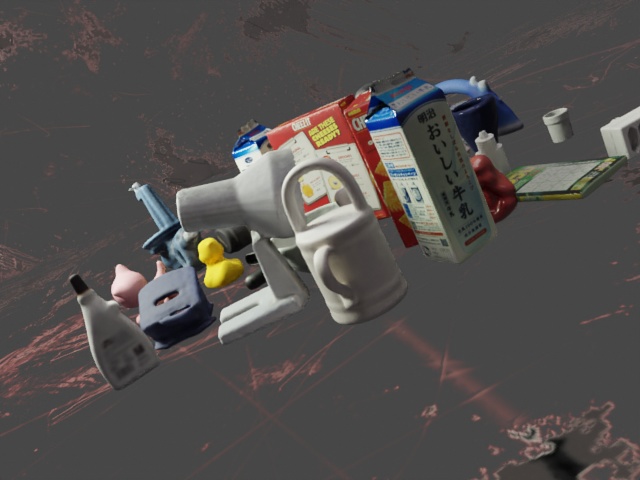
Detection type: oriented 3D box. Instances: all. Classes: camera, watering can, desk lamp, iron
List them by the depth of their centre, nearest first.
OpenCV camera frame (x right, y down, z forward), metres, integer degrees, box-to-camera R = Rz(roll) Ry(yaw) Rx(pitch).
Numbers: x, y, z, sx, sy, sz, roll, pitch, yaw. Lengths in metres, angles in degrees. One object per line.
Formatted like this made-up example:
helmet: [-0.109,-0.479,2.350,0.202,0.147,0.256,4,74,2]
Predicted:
watering can: [0.022,-0.008,0.686,0.101,0.194,0.172,-25,16,2]
desk lamp: [-0.089,0.002,0.787,0.203,0.214,0.118,-26,16,-1]
iron: [0.302,-0.281,1.212,0.119,0.141,0.257,-35,18,-28]
camera: [-0.170,-0.037,1.240,0.137,0.101,0.142,-36,19,-32]

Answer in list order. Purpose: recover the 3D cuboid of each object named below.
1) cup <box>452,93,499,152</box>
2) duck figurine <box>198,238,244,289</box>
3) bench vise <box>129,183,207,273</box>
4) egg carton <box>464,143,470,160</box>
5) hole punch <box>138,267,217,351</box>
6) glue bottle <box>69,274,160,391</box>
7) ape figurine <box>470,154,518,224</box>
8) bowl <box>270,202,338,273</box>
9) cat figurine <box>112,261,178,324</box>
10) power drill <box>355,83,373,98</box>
cup: [0.312,-0.225,1.106,0.118,0.095,0.091,-37,20,-35]
duck figurine: [-0.192,0.038,1.065,0.078,0.086,0.104,-33,17,-23]
bench vise: [-0.320,-0.037,1.250,0.206,0.220,0.122,-13,21,39]
egg carton: [0.196,-0.135,1.046,0.150,0.069,0.107,-27,16,-3]
hole punch: [-0.228,0.104,0.901,0.108,0.091,0.101,-26,16,0]
glue bottle: [-0.299,0.122,0.804,0.078,0.173,0.037,-33,18,-22]
ape figurine: [0.220,-0.069,0.760,0.077,0.092,0.076,-7,25,48]
bowl: [0.008,0.003,0.888,0.167,0.075,0.167,-24,16,8]
cat figurine: [-0.323,0.088,1.048,0.067,0.118,0.128,-10,22,43]
power drill: [0.136,-0.219,1.149,0.075,0.209,0.230,-21,17,17]
